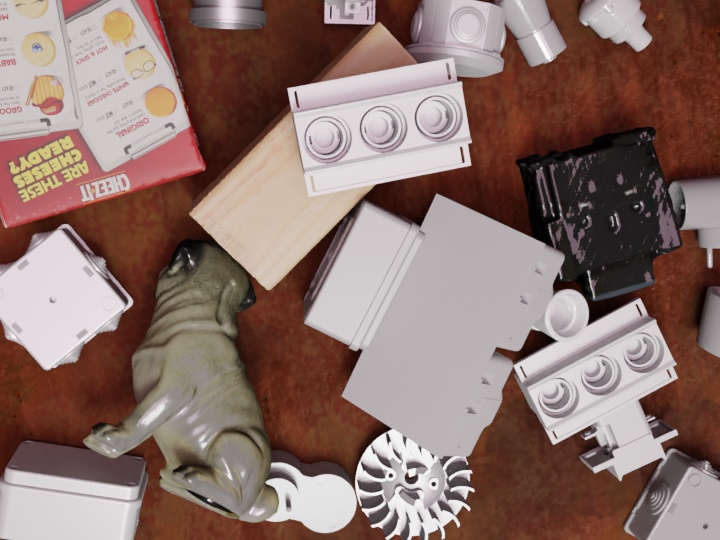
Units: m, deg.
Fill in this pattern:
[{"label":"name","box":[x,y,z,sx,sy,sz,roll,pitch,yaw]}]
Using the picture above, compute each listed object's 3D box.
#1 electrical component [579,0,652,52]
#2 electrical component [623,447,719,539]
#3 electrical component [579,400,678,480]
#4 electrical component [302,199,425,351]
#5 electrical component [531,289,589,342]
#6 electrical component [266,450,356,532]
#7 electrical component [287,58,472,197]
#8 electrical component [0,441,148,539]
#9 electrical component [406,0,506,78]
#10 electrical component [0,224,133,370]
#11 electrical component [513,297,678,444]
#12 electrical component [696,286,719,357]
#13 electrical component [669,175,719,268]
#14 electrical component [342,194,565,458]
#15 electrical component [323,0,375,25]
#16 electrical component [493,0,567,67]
[{"label":"electrical component","box":[0.218,-0.210,0.900,0.062,0.048,0.048,40,92,-16]},{"label":"electrical component","box":[0.301,0.222,0.965,0.100,0.048,0.099,28,94,-9]},{"label":"electrical component","box":[0.232,0.144,0.951,0.081,0.042,0.063,-24,98,-3]},{"label":"electrical component","box":[0.000,0.000,0.873,0.056,0.108,0.108,27,94,-6]},{"label":"electrical component","box":[0.157,0.035,0.915,0.044,0.065,0.044,-3,96,-26]},{"label":"electrical component","box":[-0.070,0.188,0.909,0.138,0.073,0.052,14,96,-8]},{"label":"electrical component","box":[0.013,-0.105,0.790,0.121,0.063,0.078,-11,100,-5]},{"label":"electrical component","box":[-0.237,0.186,0.890,0.113,0.078,0.057,10,99,-7]},{"label":"electrical component","box":[0.079,-0.187,0.871,0.080,0.080,0.051,8,92,-7]},{"label":"electrical component","box":[-0.248,0.023,0.878,0.100,0.048,0.099,-40,98,-5]},{"label":"electrical component","box":[0.199,0.084,0.929,0.121,0.063,0.078,-28,100,-2]},{"label":"electrical component","box":[0.342,0.060,0.921,0.108,0.108,0.060,13,102,-8]},{"label":"electrical component","box":[0.312,-0.041,0.933,0.077,0.043,0.079,-5,99,-5]},{"label":"electrical component","box":[0.078,0.047,0.884,0.105,0.060,0.186,29,96,33]},{"label":"electrical component","box":[-0.006,-0.239,0.862,0.042,0.064,0.081,-1,98,-7]},{"label":"electrical component","box":[0.143,-0.203,0.895,0.044,0.044,0.065,-32,105,-1]}]
